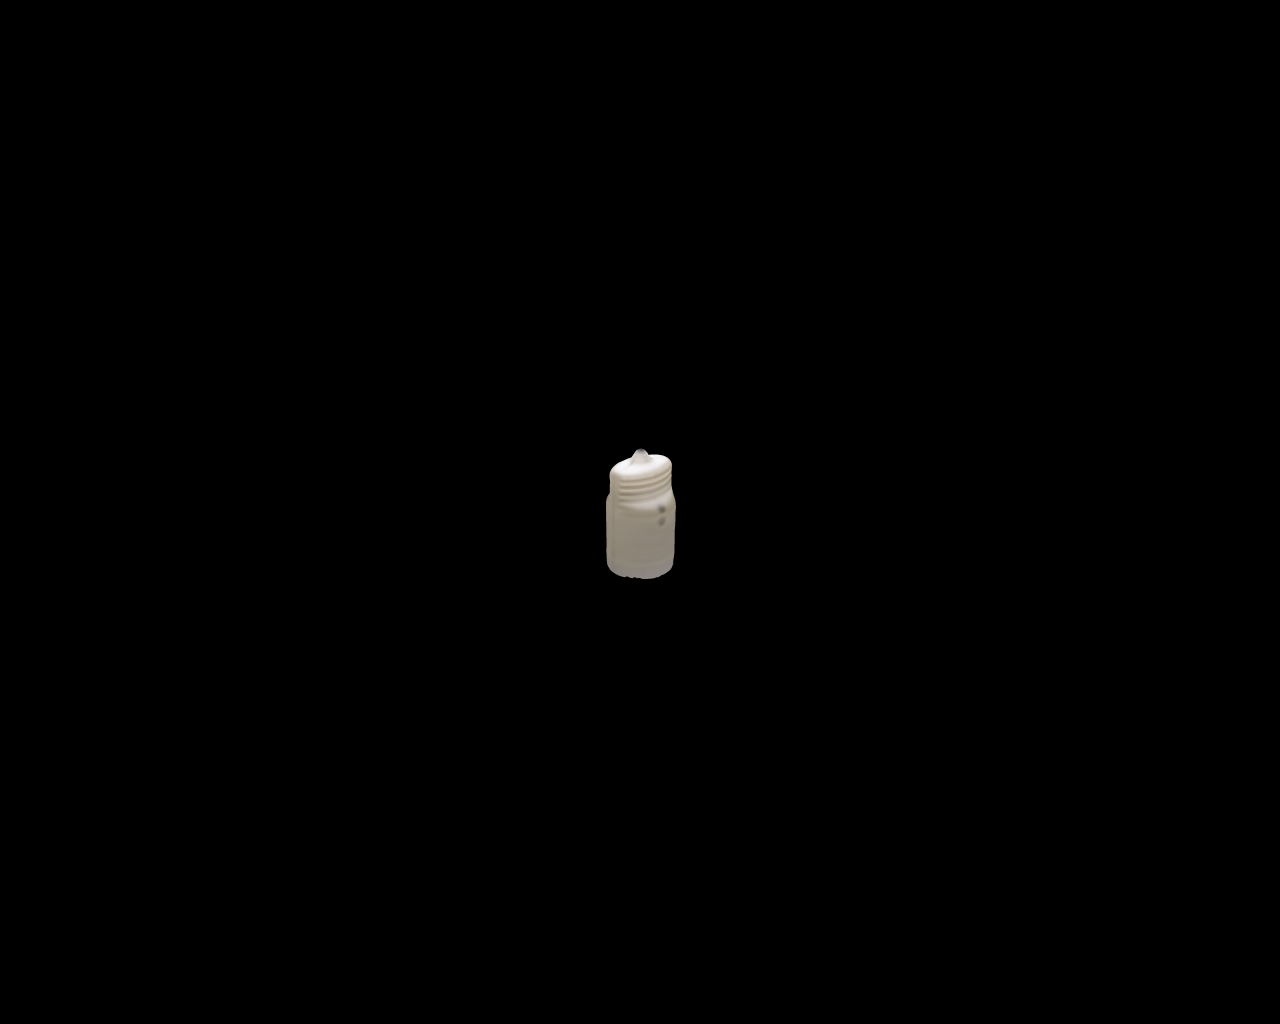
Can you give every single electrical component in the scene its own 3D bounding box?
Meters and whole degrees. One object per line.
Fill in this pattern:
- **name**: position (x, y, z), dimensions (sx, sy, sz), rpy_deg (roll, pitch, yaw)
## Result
- **electrical component**: position (0.001, -0.003, 0.650), dimensions (0.043, 0.080, 0.043), rpy_deg (0, 26, 0)
